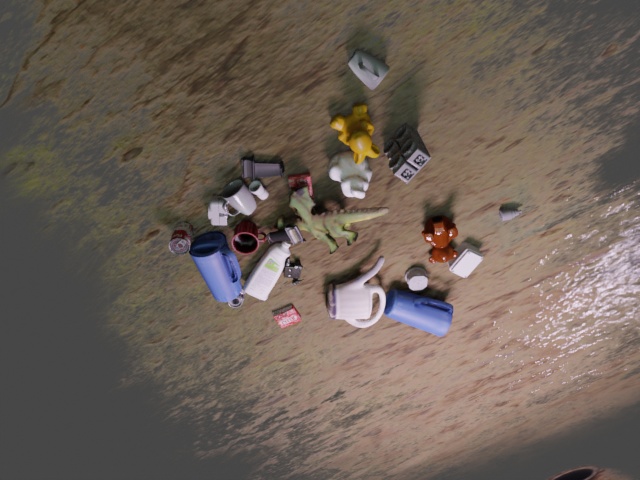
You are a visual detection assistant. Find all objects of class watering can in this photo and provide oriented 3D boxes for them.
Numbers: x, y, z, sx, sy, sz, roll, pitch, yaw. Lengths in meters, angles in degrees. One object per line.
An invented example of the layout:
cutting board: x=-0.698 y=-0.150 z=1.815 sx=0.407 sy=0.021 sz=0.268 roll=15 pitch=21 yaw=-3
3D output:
watering can: x=0.133 y=0.195 z=1.901 sx=0.224 sy=0.106 sz=0.340 roll=-1 pitch=124 yaw=-2

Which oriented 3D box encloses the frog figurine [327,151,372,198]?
frog figurine: x=0.094 y=-0.203 z=1.598 sx=0.137 sy=0.163 sz=0.120 roll=13 pitch=121 yaw=-12

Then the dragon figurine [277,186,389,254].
dragon figurine: x=0.005 y=-0.084 z=1.659 sx=0.240 sy=0.125 sz=0.404 roll=36 pitch=136 yaw=-23
